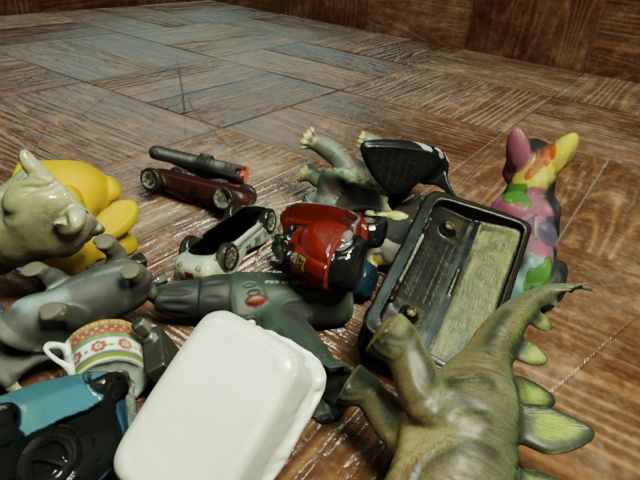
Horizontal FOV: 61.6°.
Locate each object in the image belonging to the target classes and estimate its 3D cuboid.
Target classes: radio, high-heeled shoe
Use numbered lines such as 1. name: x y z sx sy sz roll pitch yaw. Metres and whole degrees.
1. radio: 0.140 0.054 0.605 0.131 0.073 0.229 24 54 12
2. high-heeled shoe: 0.126 -0.133 0.815 0.248 0.086 0.145 22 31 -43

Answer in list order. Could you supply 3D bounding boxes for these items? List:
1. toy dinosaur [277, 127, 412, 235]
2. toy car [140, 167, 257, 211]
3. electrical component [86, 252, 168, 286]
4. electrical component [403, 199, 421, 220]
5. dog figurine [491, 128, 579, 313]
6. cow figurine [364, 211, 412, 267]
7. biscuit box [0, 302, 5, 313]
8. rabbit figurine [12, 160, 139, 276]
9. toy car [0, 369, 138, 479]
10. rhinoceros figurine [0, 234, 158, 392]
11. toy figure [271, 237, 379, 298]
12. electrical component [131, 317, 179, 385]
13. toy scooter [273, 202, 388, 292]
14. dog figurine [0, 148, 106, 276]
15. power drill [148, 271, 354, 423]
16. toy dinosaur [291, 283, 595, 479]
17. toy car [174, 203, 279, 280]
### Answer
1. toy dinosaur: 0.085 -0.099 0.908 0.192 0.131 0.405 41 36 22
2. toy car: -0.201 -0.082 0.883 0.202 0.053 0.089 14 16 16
3. electrical component: -0.252 0.051 0.664 0.078 0.045 0.102 46 45 10
4. electrical component: 0.182 -0.015 0.814 0.115 0.058 0.134 16 32 28
5. dog figurine: 0.281 -0.035 0.720 0.109 0.219 0.191 6 29 8
6. cow figurine: 0.134 0.014 0.730 0.168 0.098 0.068 16 26 18
7. biscuit box: -0.406 0.115 0.508 0.059 0.062 0.202 29 38 36
8. rabbit figurine: -0.329 -0.014 0.720 0.162 0.121 0.173 5 43 -19
9. toy car: -0.230 0.159 0.427 0.103 0.109 0.161 4 17 33
10. rhinoceros figurine: -0.260 0.075 0.545 0.190 0.112 0.073 -35 64 -30
11. toy figure: 0.001 0.034 0.715 0.155 0.057 0.064 18 26 29
12. electrical component: -0.151 0.118 0.517 0.021 0.093 0.063 -27 35 -4
13. toy scooter: -0.001 -0.002 0.639 0.135 0.075 0.184 15 23 14
14. dog figurine: -0.341 0.009 0.566 0.190 0.121 0.172 -46 28 -17
15. power drill: -0.061 0.105 0.575 0.232 0.085 0.207 -2 24 -18
16. toy dinosaur: 0.106 0.160 0.427 0.199 0.105 0.471 34 56 8
17. toy car: -0.126 0.000 0.756 0.074 0.056 0.202 9 29 20
